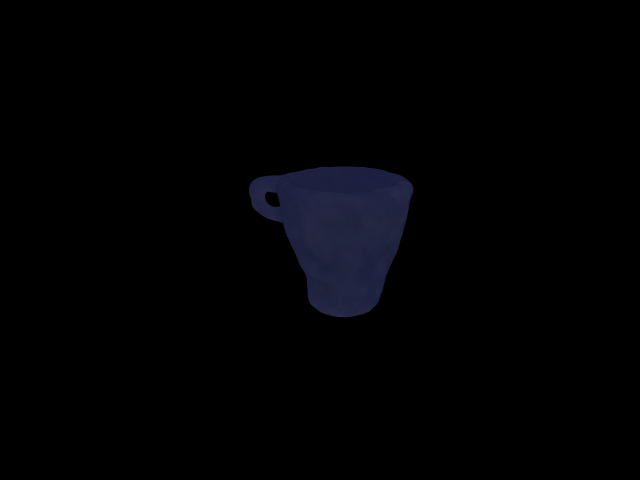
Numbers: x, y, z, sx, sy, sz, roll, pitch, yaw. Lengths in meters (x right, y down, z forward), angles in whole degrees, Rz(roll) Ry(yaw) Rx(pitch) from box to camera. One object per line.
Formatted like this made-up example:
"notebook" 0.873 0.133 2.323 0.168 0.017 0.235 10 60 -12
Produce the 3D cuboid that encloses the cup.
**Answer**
"cup" 0.004 0.001 0.400 0.117 0.095 0.092 7 19 21
